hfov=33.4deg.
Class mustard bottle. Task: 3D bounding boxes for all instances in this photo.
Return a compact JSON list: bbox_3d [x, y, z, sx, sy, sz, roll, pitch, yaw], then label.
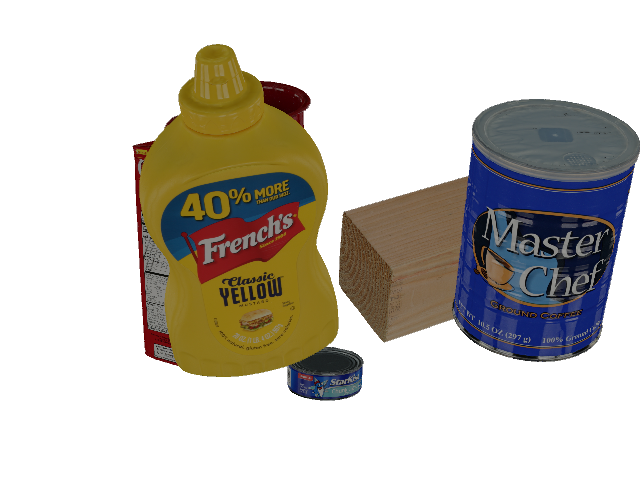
[{"bbox_3d":[-0.043,-0.014,0.556,0.096,0.192,0.058,-10,40,-6],"label":"mustard bottle"}]

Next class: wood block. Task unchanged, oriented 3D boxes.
[{"bbox_3d":[0.129,0.006,0.979,0.205,0.090,0.091,-17,43,-22],"label":"wood block"}]

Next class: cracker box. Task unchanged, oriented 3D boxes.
[{"bbox_3d":[-0.105,0.000,1.065,0.072,0.214,0.163,9,17,34],"label":"cracker box"}]

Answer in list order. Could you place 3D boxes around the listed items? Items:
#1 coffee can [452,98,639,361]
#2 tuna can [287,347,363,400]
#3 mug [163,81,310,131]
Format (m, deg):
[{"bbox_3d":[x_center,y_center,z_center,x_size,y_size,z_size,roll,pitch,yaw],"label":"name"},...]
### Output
[{"bbox_3d":[0.143,-0.007,0.695,0.103,0.140,0.103,1,32,-1],"label":"coffee can"},{"bbox_3d":[0.005,0.149,1.200,0.086,0.034,0.086,1,14,-1],"label":"tuna can"},{"bbox_3d":[-0.066,-0.071,0.834,0.117,0.081,0.093,0,27,1],"label":"mug"}]
